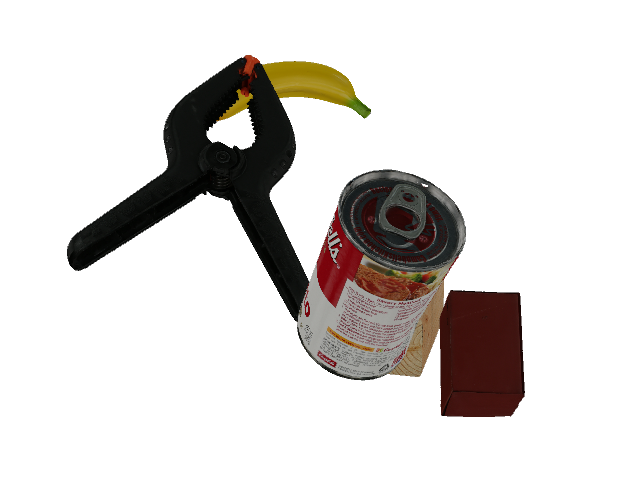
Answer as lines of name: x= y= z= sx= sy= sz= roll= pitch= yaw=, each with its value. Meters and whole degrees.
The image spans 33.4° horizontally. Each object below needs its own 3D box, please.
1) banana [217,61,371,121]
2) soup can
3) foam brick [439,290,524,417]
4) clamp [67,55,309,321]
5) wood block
banana: x=-0.041 y=-0.156 z=1.105 sx=0.197 sy=0.070 sz=0.037 roll=-7 pitch=-42 yaw=-28
soup can: x=0.030 y=0.021 z=0.578 sx=0.068 sy=0.068 sz=0.102 roll=0 pitch=-40 yaw=-18
foam brick: x=0.113 y=0.080 z=0.753 sx=0.051 sy=0.078 sz=0.053 roll=3 pitch=-27 yaw=-1
clamp: x=-0.061 y=-0.041 z=0.746 sx=0.164 sy=0.210 sz=0.036 roll=19 pitch=-34 yaw=1
wood block: x=0.126 y=0.118 z=1.605 sx=0.091 sy=0.090 sz=0.206 roll=4 pitch=20 yaw=14
